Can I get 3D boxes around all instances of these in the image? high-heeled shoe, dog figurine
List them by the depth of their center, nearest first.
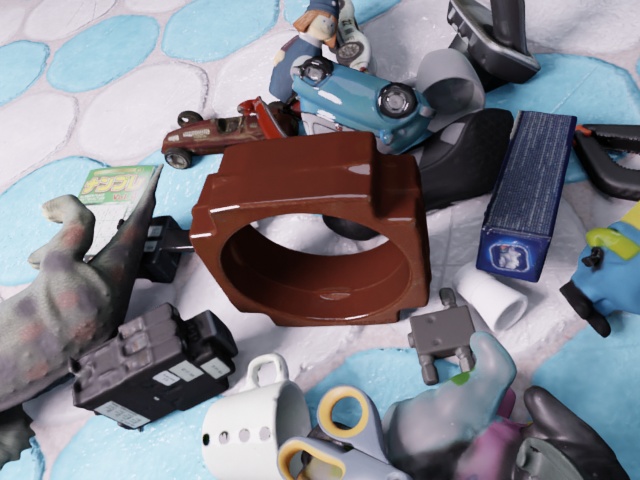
[{"bbox_3d":[0.086,0.190,0.405,0.219,0.108,0.192,-38,56,-7],"label":"dog figurine"},{"bbox_3d":[0.116,-0.078,0.626,0.249,0.086,0.145,-37,20,-33],"label":"high-heeled shoe"}]

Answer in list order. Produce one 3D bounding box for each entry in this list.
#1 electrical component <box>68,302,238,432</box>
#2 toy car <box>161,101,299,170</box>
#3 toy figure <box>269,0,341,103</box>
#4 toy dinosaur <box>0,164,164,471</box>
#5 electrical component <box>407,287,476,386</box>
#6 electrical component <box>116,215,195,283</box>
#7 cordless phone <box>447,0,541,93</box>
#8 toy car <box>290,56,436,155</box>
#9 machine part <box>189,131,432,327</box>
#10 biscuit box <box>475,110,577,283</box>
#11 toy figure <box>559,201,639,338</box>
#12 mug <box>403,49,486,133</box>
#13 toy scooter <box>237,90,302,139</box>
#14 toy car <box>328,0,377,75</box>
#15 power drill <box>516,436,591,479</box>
[{"bbox_3d":[-0.148,0.120,0.513,0.134,0.114,0.058,-26,57,-3],"label":"electrical component"},{"bbox_3d":[-0.128,-0.146,0.738,0.202,0.053,0.089,0,59,14],"label":"toy car"},{"bbox_3d":[-0.015,-0.253,0.704,0.058,0.064,0.154,38,110,24],"label":"toy figure"},{"bbox_3d":[-0.284,0.090,0.550,0.405,0.131,0.192,-39,79,-11],"label":"toy dinosaur"},{"bbox_3d":[0.116,0.090,0.515,0.063,0.021,0.094,-12,54,8],"label":"electrical component"},{"bbox_3d":[-0.192,0.010,0.645,0.119,0.047,0.075,-5,55,12],"label":"electrical component"},{"bbox_3d":[0.206,-0.288,0.659,0.089,0.184,0.147,-21,53,6],"label":"cordless phone"},{"bbox_3d":[0.039,-0.131,0.587,0.162,0.109,0.102,18,102,2],"label":"toy car"},{"bbox_3d":[-0.001,-0.002,0.502,0.202,0.200,0.087,-5,52,13],"label":"machine part"},{"bbox_3d":[0.211,-0.051,0.544,0.063,0.059,0.203,13,49,22],"label":"biscuit box"},{"bbox_3d":[0.294,0.002,0.472,0.180,0.082,0.089,-41,50,13],"label":"toy figure"},{"bbox_3d":[0.147,-0.191,0.679,0.110,0.080,0.107,-11,42,17],"label":"mug"},{"bbox_3d":[-0.021,-0.148,0.664,0.135,0.075,0.184,43,76,-4],"label":"toy scooter"},{"bbox_3d":[0.043,-0.274,0.763,0.056,0.073,0.202,-18,52,4],"label":"toy car"},{"bbox_3d":[0.214,0.175,0.309,0.207,0.086,0.232,16,96,-15],"label":"power drill"}]
